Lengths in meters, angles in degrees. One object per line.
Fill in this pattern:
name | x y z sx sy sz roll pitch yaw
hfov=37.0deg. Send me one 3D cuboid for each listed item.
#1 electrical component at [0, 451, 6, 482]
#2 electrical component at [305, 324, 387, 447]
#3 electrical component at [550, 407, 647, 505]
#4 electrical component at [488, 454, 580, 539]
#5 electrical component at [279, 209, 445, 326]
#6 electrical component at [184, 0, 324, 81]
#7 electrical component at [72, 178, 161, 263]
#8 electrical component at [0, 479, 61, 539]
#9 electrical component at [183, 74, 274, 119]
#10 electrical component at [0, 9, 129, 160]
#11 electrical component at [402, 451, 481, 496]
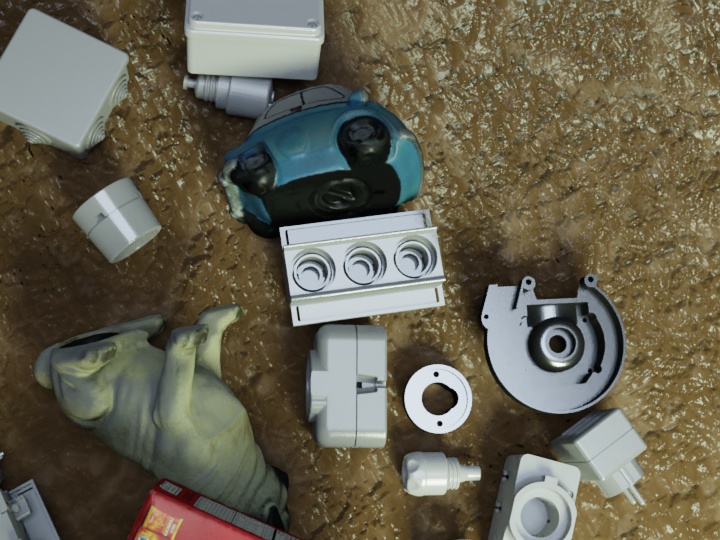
electrical component | -0.303 0.145 0.808 0.066 0.048 0.055 -29 92 -11
electrical component | -0.012 0.092 0.851 0.059 0.053 0.095 2 79 -7
electrical component | 0.201 0.155 0.860 0.047 0.065 0.076 -34 85 -12
electrical component | 0.137 0.194 0.850 0.050 0.055 0.089 16 78 -4
electrical component | 0.000 0.000 0.865 0.121 0.063 0.078 -7 81 -9
electrical component | -0.086 -0.213 0.879 0.109 0.056 0.108 2 54 -7
electrical component | -0.191 -0.038 0.853 0.055 0.055 0.047 -37 90 -12
electrical component | -0.252 0.218 0.774 0.079 0.063 0.121 -28 66 -12
electrical component | -0.107 -0.149 0.891 0.078 0.040 0.040 9 79 -6
electrical component | -0.244 -0.147 0.868 0.100 0.048 0.099 26 78 -2
electrical component | 0.066 0.162 0.858 0.061 0.035 0.035 1 79 -10
